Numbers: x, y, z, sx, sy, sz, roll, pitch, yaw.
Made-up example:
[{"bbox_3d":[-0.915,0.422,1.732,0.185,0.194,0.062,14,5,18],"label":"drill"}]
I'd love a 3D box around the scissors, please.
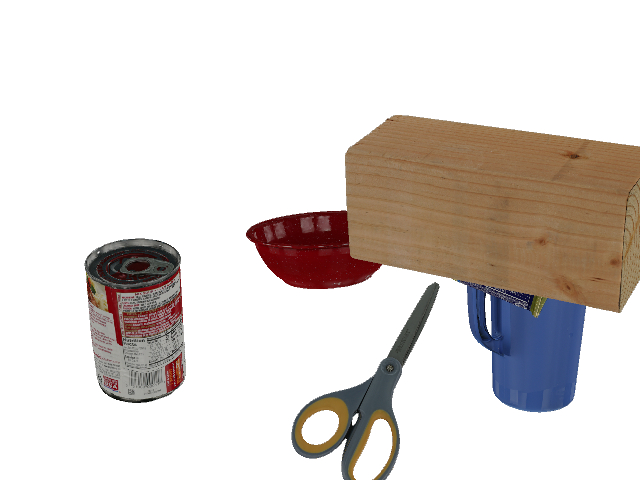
[{"bbox_3d":[0.037,0.111,0.883,0.096,0.201,0.016,9,-35,8],"label":"scissors"}]

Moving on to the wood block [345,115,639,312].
[{"bbox_3d":[0.130,-0.026,0.776,0.206,0.090,0.090,11,30,28],"label":"wood block"}]

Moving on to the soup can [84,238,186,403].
[{"bbox_3d":[-0.133,0.059,0.781,0.068,0.102,0.068,0,28,0],"label":"soup can"}]

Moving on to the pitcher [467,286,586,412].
[{"bbox_3d":[0.272,0.096,1.382,0.149,0.243,0.144,5,19,16],"label":"pitcher"}]

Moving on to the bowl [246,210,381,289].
[{"bbox_3d":[0.006,0.012,1.098,0.162,0.055,0.162,-4,13,1],"label":"bowl"}]

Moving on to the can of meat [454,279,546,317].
[{"bbox_3d":[0.178,0.010,0.976,0.084,0.057,0.102,22,47,18],"label":"can of meat"}]
